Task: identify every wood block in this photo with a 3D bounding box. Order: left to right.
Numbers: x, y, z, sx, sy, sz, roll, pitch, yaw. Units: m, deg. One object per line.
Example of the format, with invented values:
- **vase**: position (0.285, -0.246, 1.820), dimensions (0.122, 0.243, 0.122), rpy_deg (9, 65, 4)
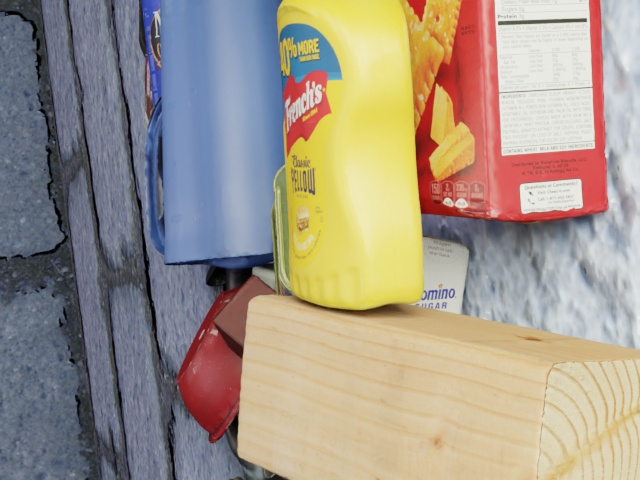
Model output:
- **wood block**: position (0.055, 0.083, 0.516), dimensions (0.206, 0.090, 0.090), rpy_deg (8, 94, 52)

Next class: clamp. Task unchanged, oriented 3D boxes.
- **clamp**: position (-0.090, 0.012, 1.096), dimensions (0.120, 0.039, 0.171), rpy_deg (45, 132, 53)

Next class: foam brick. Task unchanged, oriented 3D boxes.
- **foam brick**: position (-0.045, 0.072, 0.857), dimensions (0.053, 0.051, 0.078), rpy_deg (38, 167, 18)

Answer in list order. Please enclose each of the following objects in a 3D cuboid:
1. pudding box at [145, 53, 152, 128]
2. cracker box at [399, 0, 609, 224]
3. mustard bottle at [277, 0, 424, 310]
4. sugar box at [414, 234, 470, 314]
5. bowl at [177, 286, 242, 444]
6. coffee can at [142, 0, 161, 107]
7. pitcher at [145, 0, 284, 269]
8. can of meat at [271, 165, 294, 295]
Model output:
- **pudding box**: position (-0.131, -0.137, 1.084), dimensions (0.039, 0.090, 0.113), rpy_deg (-115, 26, -46)
- **cracker box**: position (0.069, -0.119, 0.548), dimensions (0.164, 0.072, 0.214), rpy_deg (-168, 73, -69)
- **mustard bottle**: position (0.012, -0.065, 0.528), dimensions (0.096, 0.058, 0.191), rpy_deg (-168, 74, -69)
- **sugar box**: position (0.045, 0.085, 0.665), dimensions (0.093, 0.048, 0.176), rpy_deg (-179, 102, -71)
- **bowl**: position (-0.085, 0.099, 0.964), dimensions (0.162, 0.055, 0.162), rpy_deg (-60, 8, 14)
- **coffee can**: position (-0.110, -0.179, 0.987), dimensions (0.103, 0.102, 0.140), rpy_deg (-169, 72, -70)
- **pitcher**: position (-0.078, -0.097, 0.879), dimensions (0.145, 0.149, 0.243), rpy_deg (140, 125, -84)
- **can of meat**: position (-0.005, 0.001, 0.754), dimensions (0.084, 0.057, 0.102), rpy_deg (96, 170, -75)
